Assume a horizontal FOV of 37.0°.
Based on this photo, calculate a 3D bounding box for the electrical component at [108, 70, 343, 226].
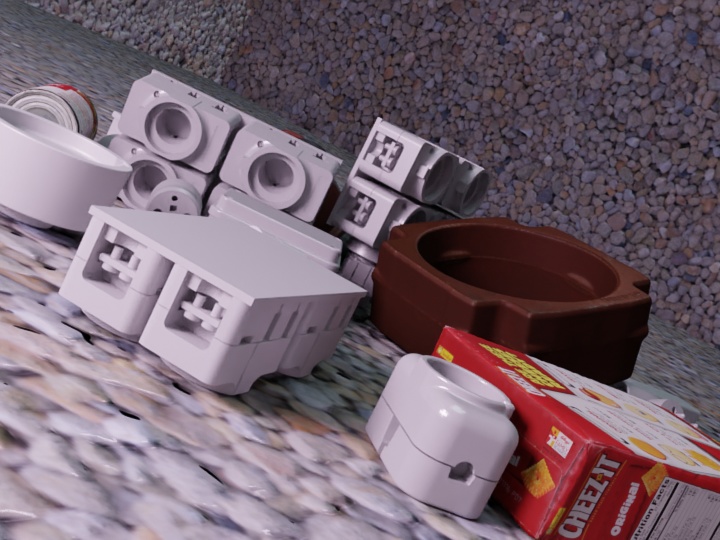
[{"bbox_3d":[-0.124,-0.084,0.945,0.186,0.105,0.060,26,19,-2],"label":"electrical component"}]

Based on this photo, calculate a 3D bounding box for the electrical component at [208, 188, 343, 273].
[{"bbox_3d":[-0.074,-0.017,0.883,0.113,0.057,0.078,26,8,-4],"label":"electrical component"}]

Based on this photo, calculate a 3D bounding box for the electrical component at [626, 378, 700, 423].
[{"bbox_3d":[0.283,0.144,1.006,0.083,0.047,0.076,21,9,-30],"label":"electrical component"}]

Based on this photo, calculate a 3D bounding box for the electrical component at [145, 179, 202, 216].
[{"bbox_3d":[-0.154,-0.050,0.888,0.045,0.045,0.055,25,9,-11],"label":"electrical component"}]

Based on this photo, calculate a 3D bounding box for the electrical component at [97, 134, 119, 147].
[{"bbox_3d":[-0.235,-0.111,1.030,0.040,0.040,0.078,20,10,-36],"label":"electrical component"}]

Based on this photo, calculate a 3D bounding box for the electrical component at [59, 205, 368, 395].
[{"bbox_3d":[-0.081,0.017,0.644,0.105,0.060,0.186,29,9,16],"label":"electrical component"}]

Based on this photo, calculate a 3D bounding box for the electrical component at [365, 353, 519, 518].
[{"bbox_3d":[0.046,0.087,0.600,0.054,0.059,0.095,24,9,-18],"label":"electrical component"}]

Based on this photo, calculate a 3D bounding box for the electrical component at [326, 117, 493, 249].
[{"bbox_3d":[0.057,-0.068,1.029,0.060,0.105,0.186,30,9,25],"label":"electrical component"}]

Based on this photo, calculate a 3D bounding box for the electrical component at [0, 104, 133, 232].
[{"bbox_3d":[-0.216,-0.063,0.726,0.108,0.060,0.108,26,8,-4],"label":"electrical component"}]

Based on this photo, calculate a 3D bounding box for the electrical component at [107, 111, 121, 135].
[{"bbox_3d":[-0.210,-0.117,1.115,0.100,0.048,0.100,33,11,39],"label":"electrical component"}]

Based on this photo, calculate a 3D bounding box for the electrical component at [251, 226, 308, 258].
[{"bbox_3d":[-0.071,0.001,0.799,0.047,0.055,0.055,24,8,-37],"label":"electrical component"}]

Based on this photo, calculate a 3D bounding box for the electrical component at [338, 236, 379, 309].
[{"bbox_3d":[0.000,0.000,1.007,0.048,0.055,0.066,26,8,-6],"label":"electrical component"}]

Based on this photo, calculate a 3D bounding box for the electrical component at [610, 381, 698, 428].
[{"bbox_3d":[0.245,0.127,0.903,0.077,0.043,0.079,35,-25,-30],"label":"electrical component"}]
